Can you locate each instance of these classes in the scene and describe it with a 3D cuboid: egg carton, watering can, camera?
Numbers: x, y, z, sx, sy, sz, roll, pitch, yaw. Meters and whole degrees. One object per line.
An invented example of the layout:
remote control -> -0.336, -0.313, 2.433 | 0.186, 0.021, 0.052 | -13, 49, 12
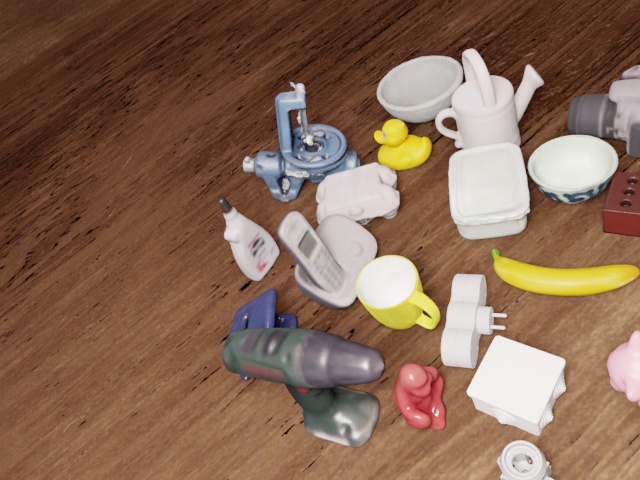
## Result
egg carton -> 0.065, -0.073, 0.997 | 0.150, 0.070, 0.107 | -14, 46, 14
watering can -> 0.276, -0.232, 0.947 | 0.173, 0.195, 0.100 | -35, 44, -6
camera -> 0.470, -0.213, 0.902 | 0.136, 0.101, 0.143 | 10, 56, 33

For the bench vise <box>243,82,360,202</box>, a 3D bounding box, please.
bench vise -> -0.051, -0.167, 1.031 | 0.207, 0.220, 0.121 | -25, 44, 4

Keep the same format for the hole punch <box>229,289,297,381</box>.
hole punch -> -0.096, 0.142, 0.866 | 0.101, 0.091, 0.108 | -14, 46, 15

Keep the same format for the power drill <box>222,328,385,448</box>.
power drill -> -0.001, 0.175, 0.704 | 0.228, 0.209, 0.076 | 5, 53, 30

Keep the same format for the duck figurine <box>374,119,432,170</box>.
duck figurine -> 0.147, -0.181, 1.043 | 0.104, 0.086, 0.077 | 0, 51, 26

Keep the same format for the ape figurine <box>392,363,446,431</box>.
ape figurine -> 0.122, 0.187, 0.716 | 0.075, 0.092, 0.078 | 23, 64, 39

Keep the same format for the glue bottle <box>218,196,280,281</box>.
glue bottle -> -0.127, -0.010, 0.959 | 0.037, 0.174, 0.078 | 10, 56, 33

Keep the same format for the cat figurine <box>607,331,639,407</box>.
cat figurine -> 0.365, 0.131, 0.628 | 0.128, 0.118, 0.067 | -37, 45, -9

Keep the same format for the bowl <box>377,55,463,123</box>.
bowl -> 0.200, -0.281, 1.115 | 0.167, 0.075, 0.167 | -14, 46, 15

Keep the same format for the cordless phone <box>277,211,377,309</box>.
cordless phone -> 0.008, 0.003, 0.872 | 0.093, 0.185, 0.148 | 6, 54, 30
